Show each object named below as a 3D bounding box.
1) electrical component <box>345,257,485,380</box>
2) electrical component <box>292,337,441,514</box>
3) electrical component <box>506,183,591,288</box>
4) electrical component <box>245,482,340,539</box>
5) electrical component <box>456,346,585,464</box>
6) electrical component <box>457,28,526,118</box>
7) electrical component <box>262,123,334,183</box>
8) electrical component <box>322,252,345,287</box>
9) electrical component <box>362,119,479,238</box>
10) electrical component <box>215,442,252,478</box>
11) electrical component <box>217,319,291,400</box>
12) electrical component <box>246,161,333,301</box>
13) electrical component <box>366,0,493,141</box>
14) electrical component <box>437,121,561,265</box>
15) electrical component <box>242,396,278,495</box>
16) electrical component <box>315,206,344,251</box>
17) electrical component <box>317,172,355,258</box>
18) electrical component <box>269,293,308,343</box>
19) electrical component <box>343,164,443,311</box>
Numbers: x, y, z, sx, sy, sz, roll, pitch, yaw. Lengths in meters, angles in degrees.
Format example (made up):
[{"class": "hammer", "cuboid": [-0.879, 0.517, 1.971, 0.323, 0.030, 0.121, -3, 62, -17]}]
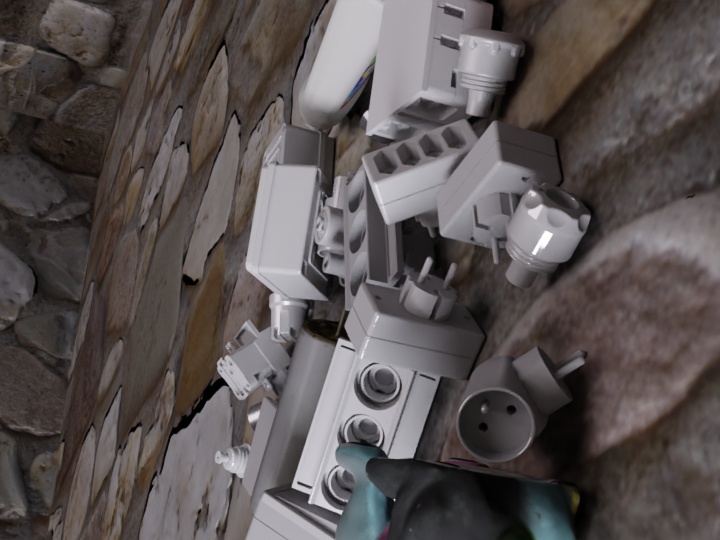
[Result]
[{"class": "electrical component", "cuboid": [0.044, 0.026, 0.741, 0.047, 0.083, 0.075, -117, 44, -61]}, {"class": "electrical component", "cuboid": [0.007, 0.117, 0.802, 0.063, 0.079, 0.121, -35, -37, -75]}, {"class": "electrical component", "cuboid": [0.109, -0.018, 0.653, 0.043, 0.043, 0.062, -105, 33, -53]}, {"class": "electrical component", "cuboid": [-0.040, 0.199, 0.826, 0.096, 0.062, 0.061, 26, 103, 29]}, {"class": "electrical component", "cuboid": [0.095, 0.070, 0.618, 0.079, 0.043, 0.077, -34, 1, 13]}, {"class": "electrical component", "cuboid": [0.091, -0.142, 0.780, 0.048, 0.048, 0.062, -133, 52, -67]}, {"class": "electrical component", "cuboid": [-0.069, -0.090, 1.154, 0.078, 0.057, 0.113, 134, 143, -55]}, {"class": "electrical component", "cuboid": [0.000, 0.000, 0.905, 0.048, 0.062, 0.048, -167, 90, -70]}, {"class": "electrical component", "cuboid": [0.054, -0.057, 0.794, 0.047, 0.083, 0.075, -109, -1, -56]}, {"class": "electrical component", "cuboid": [-0.105, 0.188, 1.056, 0.040, 0.078, 0.040, -25, 58, 48]}, {"class": "electrical component", "cuboid": [-0.109, 0.099, 1.116, 0.081, 0.064, 0.042, 52, 144, 9]}, {"class": "electrical component", "cuboid": [-0.060, -0.035, 1.029, 0.108, 0.056, 0.108, 50, -133, -70]}, {"class": "electrical component", "cuboid": [0.064, -0.203, 0.864, 0.105, 0.060, 0.186, 153, 127, -65]}, {"class": "electrical component", "cuboid": [0.092, -0.040, 0.707, 0.083, 0.047, 0.075, 127, 150, -48]}, {"class": "electrical component", "cuboid": [-0.067, 0.173, 0.995, 0.100, 0.048, 0.099, -157, 81, -70]}, {"class": "electrical component", "cuboid": [-0.006, -0.033, 0.939, 0.044, 0.065, 0.044, -166, 90, -70]}, {"class": "electrical component", "cuboid": [-0.012, -0.052, 0.999, 0.043, 0.043, 0.081, 156, 125, -65]}, {"class": "electrical component", "cuboid": [-0.074, 0.049, 1.109, 0.040, 0.040, 0.046, 145, 130, -61]}, {"class": "electrical component", "cuboid": [0.025, -0.024, 0.853, 0.078, 0.063, 0.121, 127, 150, -48]}]
